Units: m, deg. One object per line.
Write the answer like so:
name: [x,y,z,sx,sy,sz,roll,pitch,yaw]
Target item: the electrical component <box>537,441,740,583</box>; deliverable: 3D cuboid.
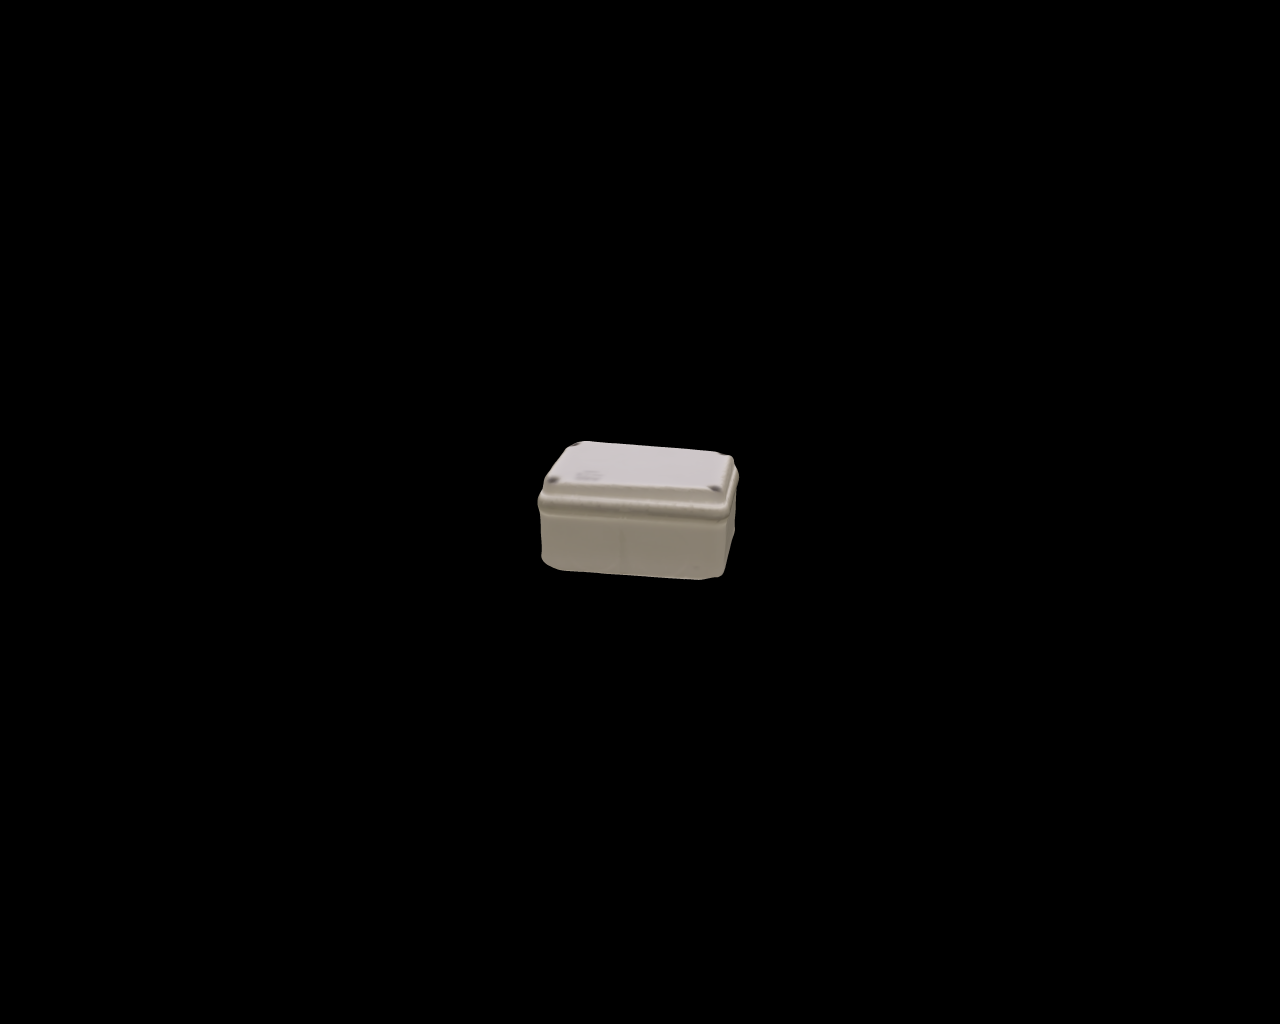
electrical component: [0.001,-0.003,0.650,0.113,0.057,0.078,4,24,9]
